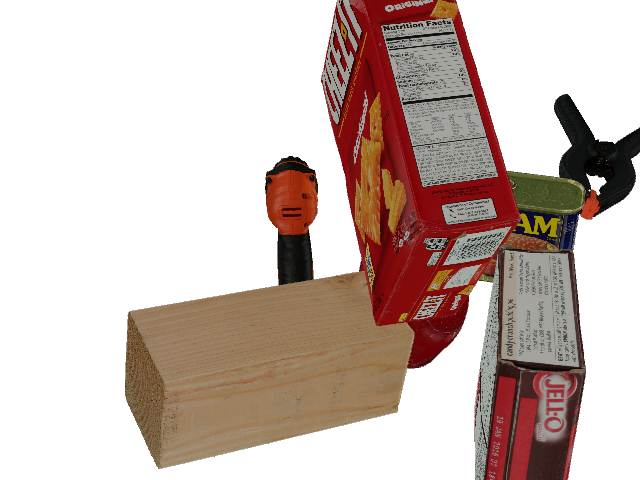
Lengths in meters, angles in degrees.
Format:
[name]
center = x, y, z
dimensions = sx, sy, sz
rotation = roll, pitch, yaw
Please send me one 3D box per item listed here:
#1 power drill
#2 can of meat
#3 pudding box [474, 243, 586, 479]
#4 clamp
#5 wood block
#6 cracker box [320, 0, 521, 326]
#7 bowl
[power drill]
center = -0.026, 0.015, 1.067
dimensions = 0.057, 0.188, 0.184
rotation = -4, 15, 1
[can of meat]
center = 0.171, -0.009, 0.924
dimensions = 0.102, 0.084, 0.057
rotation = 8, 33, 11
[pudding box]
center = 0.090, 0.064, 0.467
dimensions = 0.039, 0.090, 0.113
rotation = 6, 25, 6
[clamp]
center = 0.290, -0.094, 1.139
dimensions = 0.120, 0.039, 0.171
rotation = 18, 47, 19
[wood block]
center = -0.042, 0.099, 0.847
dimensions = 0.205, 0.090, 0.091
rotation = -9, 36, -25
[cracker box]
center = 0.058, -0.069, 0.740
dimensions = 0.072, 0.214, 0.164
rotation = -8, -23, -11
[bowl]
center = 0.115, 0.060, 1.181
dimensions = 0.161, 0.162, 0.055
rotation = 0, -9, -45
